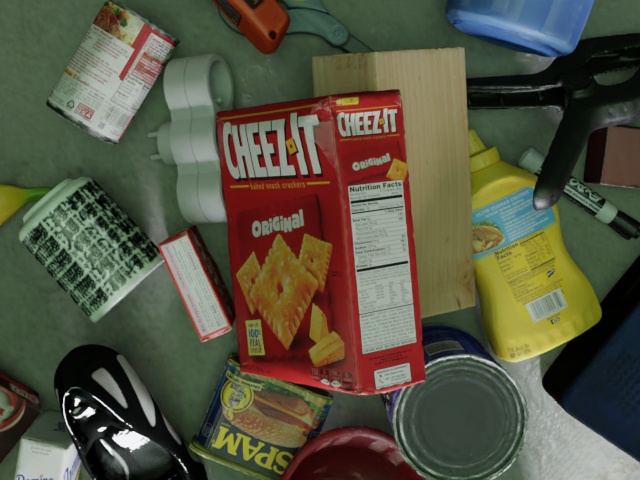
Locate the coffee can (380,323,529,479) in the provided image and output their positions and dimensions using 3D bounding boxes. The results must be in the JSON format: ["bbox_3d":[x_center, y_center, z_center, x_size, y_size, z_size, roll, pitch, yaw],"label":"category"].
[{"bbox_3d":[0.103,0.129,0.861,0.103,0.140,0.103,0,95,-1],"label":"coffee can"}]

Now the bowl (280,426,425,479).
[{"bbox_3d":[0.022,0.235,0.864,0.161,0.055,0.162,9,69,-25],"label":"bowl"}]

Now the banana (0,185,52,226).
[{"bbox_3d":[-0.301,0.029,0.899,0.069,0.037,0.198,29,94,-4],"label":"banana"}]

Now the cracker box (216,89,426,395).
[{"bbox_3d":[-0.005,0.001,0.807,0.071,0.164,0.214,-9,97,-35],"label":"cracker box"}]

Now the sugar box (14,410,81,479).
[{"bbox_3d":[-0.234,0.240,0.890,0.048,0.093,0.176,13,95,-3],"label":"sugar box"}]

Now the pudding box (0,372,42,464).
[{"bbox_3d":[-0.304,0.157,0.896,0.090,0.039,0.113,37,96,-25],"label":"pudding box"}]

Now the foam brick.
[{"bbox_3d":[0.267,-0.068,0.890,0.078,0.053,0.051,7,95,-2],"label":"foam brick"}]

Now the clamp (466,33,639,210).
[{"bbox_3d":[0.207,-0.108,0.857,0.210,0.165,0.036,-22,139,-10],"label":"clamp"}]

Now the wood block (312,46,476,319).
[{"bbox_3d":[0.059,-0.047,0.850,0.090,0.090,0.206,-10,101,-33],"label":"wood block"}]

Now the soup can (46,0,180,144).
[{"bbox_3d":[-0.169,-0.138,0.871,0.068,0.068,0.102,31,94,-3],"label":"soup can"}]

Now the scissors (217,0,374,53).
[{"bbox_3d":[-0.006,-0.166,0.896,0.096,0.016,0.202,-38,94,-1],"label":"scissors"}]

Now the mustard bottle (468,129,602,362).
[{"bbox_3d":[0.157,-0.002,0.891,0.096,0.058,0.191,-24,95,-8],"label":"mustard bottle"}]

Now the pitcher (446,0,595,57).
[{"bbox_3d":[0.176,-0.275,0.827,0.149,0.145,0.243,17,96,-2],"label":"pitcher"}]

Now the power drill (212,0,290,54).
[{"bbox_3d":[0.000,-0.239,0.860,0.184,0.057,0.187,45,81,-3],"label":"power drill"}]

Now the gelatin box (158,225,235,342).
[{"bbox_3d":[-0.100,0.034,0.884,0.030,0.073,0.089,-25,95,1],"label":"gelatin box"}]

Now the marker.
[{"bbox_3d":[0.223,-0.038,0.909,0.121,0.020,0.020,34,94,-3],"label":"marker"}]

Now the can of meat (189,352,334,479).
[{"bbox_3d":[-0.048,0.152,0.904,0.102,0.057,0.084,22,92,-3],"label":"can of meat"}]
